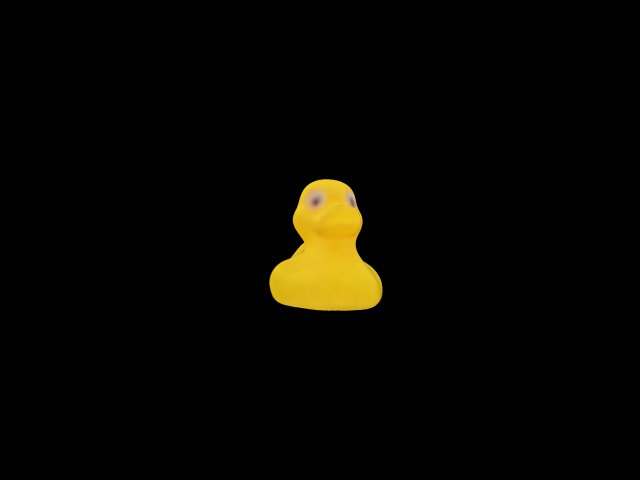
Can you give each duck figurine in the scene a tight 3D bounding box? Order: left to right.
[{"bbox_3d":[0.004,0.001,0.400,0.078,0.086,0.104,0,0,-15],"label":"duck figurine"}]
